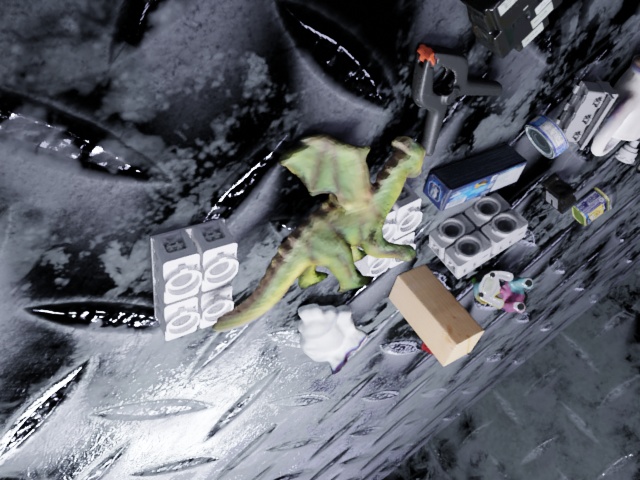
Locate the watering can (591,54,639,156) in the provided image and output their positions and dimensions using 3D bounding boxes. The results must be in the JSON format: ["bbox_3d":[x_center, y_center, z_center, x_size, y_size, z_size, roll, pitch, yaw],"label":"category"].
[{"bbox_3d":[0.680,-0.293,1.107,0.352,0.105,0.219,-26,147,-44],"label":"watering can"}]

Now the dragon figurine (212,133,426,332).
[{"bbox_3d":[0.002,-0.038,0.761,0.413,0.123,0.239,-25,114,-19],"label":"dragon figurine"}]

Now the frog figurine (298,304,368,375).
[{"bbox_3d":[0.005,0.186,1.091,0.136,0.125,0.158,-40,112,21],"label":"frog figurine"}]
